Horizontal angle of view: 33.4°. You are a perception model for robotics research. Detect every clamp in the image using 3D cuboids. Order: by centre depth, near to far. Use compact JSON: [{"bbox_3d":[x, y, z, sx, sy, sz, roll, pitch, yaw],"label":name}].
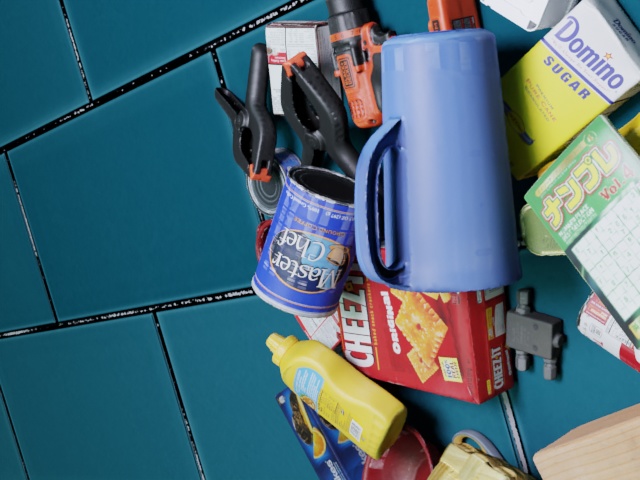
[{"bbox_3d":[0.012,-0.115,1.223,0.165,0.036,0.210,22,141,42],"label":"clamp"},{"bbox_3d":[-0.083,-0.157,1.331,0.120,0.039,0.171,-53,48,47],"label":"clamp"}]

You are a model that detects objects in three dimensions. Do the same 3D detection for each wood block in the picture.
[{"bbox_3d":[0.316,0.202,1.008,0.206,0.090,0.090,-37,76,48],"label":"wood block"}]

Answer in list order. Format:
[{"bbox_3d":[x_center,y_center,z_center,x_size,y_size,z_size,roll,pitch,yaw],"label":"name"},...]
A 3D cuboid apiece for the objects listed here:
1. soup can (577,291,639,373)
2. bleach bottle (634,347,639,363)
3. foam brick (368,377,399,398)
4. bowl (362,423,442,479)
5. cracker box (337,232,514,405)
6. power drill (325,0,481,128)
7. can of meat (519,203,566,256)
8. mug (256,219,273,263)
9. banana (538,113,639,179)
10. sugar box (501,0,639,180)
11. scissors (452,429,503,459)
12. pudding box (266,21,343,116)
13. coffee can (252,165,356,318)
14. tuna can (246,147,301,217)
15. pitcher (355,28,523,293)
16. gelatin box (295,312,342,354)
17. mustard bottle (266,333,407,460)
[{"bbox_3d":[0.301,0.085,0.997,0.102,0.068,0.068,36,129,34],"label":"soup can"},{"bbox_3d":[0.325,0.019,0.898,0.103,0.067,0.251,19,102,46],"label":"bleach bottle"},{"bbox_3d":[0.061,0.189,1.315,0.053,0.051,0.078,22,120,41],"label":"foam brick"},{"bbox_3d":[0.112,0.300,1.272,0.162,0.055,0.162,-32,54,57],"label":"bowl"},{"bbox_3d":[0.110,0.082,1.206,0.214,0.071,0.164,7,109,48],"label":"cracker box"},{"bbox_3d":[0.084,-0.218,1.135,0.188,0.057,0.184,-2,106,51],"label":"power drill"},{"bbox_3d":[0.250,-0.020,1.002,0.102,0.083,0.057,-3,101,49],"label":"can of meat"},{"bbox_3d":[-0.027,0.005,1.321,0.117,0.081,0.093,31,125,36],"label":"mug"},{"bbox_3d":[0.277,-0.098,0.965,0.069,0.037,0.198,32,139,-4],"label":"banana"},{"bbox_3d":[0.228,-0.142,1.009,0.093,0.048,0.176,58,139,13],"label":"sugar box"},{"bbox_3d":[0.218,0.256,1.193,0.202,0.016,0.096,-17,91,50],"label":"scissors"},{"bbox_3d":[-0.019,-0.203,1.267,0.090,0.039,0.113,11,115,43],"label":"pudding box"},{"bbox_3d":[-0.008,0.001,1.186,0.103,0.102,0.140,34,115,35],"label":"coffee can"},{"bbox_3d":[-0.056,-0.073,1.360,0.086,0.033,0.086,20,118,43],"label":"tuna can"},{"bbox_3d":[0.111,-0.073,1.009,0.145,0.149,0.243,-3,98,14],"label":"pitcher"},{"bbox_3d":[0.014,0.099,1.351,0.073,0.030,0.089,57,138,19],"label":"gelatin box"},{"bbox_3d":[0.012,0.173,1.264,0.192,0.058,0.096,36,147,20],"label":"mustard bottle"}]
